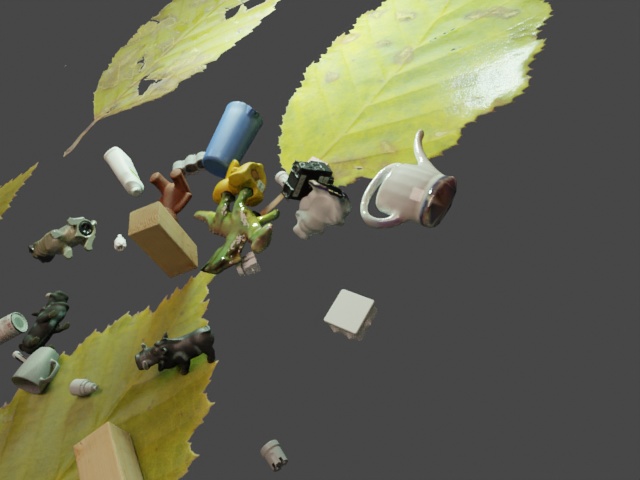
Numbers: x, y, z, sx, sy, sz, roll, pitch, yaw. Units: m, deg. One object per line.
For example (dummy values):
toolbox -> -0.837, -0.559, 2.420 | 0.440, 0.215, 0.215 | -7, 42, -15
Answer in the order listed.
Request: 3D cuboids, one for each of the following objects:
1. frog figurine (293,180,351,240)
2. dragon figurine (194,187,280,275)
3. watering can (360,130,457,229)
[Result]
frog figurine -> 0.004, -0.070, 1.383 | 0.138, 0.158, 0.123 | 25, 15, 13
dragon figurine -> -0.261, -0.013, 1.417 | 0.408, 0.248, 0.120 | -10, -47, 39
watering can -> 0.250, -0.154, 1.326 | 0.226, 0.353, 0.102 | 22, -27, 35
